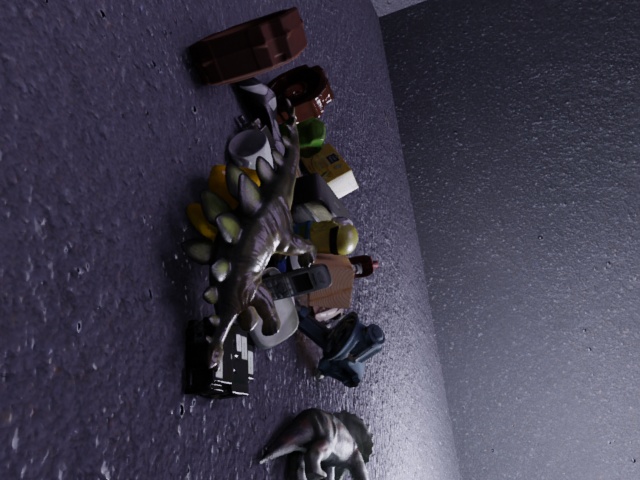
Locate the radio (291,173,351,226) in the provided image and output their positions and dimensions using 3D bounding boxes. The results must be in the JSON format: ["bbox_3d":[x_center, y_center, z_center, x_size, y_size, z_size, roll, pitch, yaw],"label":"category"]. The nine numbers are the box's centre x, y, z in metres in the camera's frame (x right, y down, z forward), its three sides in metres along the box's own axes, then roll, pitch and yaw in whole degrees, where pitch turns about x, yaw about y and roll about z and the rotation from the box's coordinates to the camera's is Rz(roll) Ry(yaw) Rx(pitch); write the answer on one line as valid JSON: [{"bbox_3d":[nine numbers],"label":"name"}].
[{"bbox_3d":[-0.018,-0.066,1.290,0.229,0.131,0.073,47,36,-56],"label":"radio"}]

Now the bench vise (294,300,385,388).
[{"bbox_3d":[0.019,0.222,1.200,0.240,0.223,0.129,37,50,-12],"label":"bench vise"}]

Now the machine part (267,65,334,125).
[{"bbox_3d":[-0.055,-0.353,1.312,0.056,0.179,0.179,61,24,-48],"label":"machine part"}]

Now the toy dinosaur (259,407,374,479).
[{"bbox_3d":[0.003,0.410,1.084,0.404,0.131,0.192,51,19,-44],"label":"toy dinosaur"}]

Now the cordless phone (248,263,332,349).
[{"bbox_3d":[-0.055,0.113,0.991,0.089,0.184,0.146,-69,142,-66],"label":"cordless phone"}]

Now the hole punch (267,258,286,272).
[{"bbox_3d":[-0.102,0.016,1.073,0.115,0.092,0.142,43,35,-65],"label":"hole punch"}]

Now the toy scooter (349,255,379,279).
[{"bbox_3d":[0.088,0.081,1.493,0.184,0.135,0.075,-6,85,-70],"label":"toy scooter"}]

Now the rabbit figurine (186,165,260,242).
[{"bbox_3d":[-0.148,-0.040,0.944,0.162,0.122,0.173,1,96,-68],"label":"rabbit figurine"}]

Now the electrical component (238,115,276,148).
[{"bbox_3d":[-0.134,-0.216,1.152,0.045,0.078,0.102,-55,140,-33],"label":"electrical component"}]

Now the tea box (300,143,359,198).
[{"bbox_3d":[0.023,-0.182,1.447,0.068,0.098,0.170,61,-3,-39],"label":"tea box"}]

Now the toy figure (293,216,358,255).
[{"bbox_3d":[-0.001,-0.004,1.226,0.082,0.180,0.089,-46,123,-65],"label":"toy figure"}]

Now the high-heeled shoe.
[{"bbox_3d":[-0.140,-0.251,1.207,0.248,0.086,0.145,42,67,-32],"label":"high-heeled shoe"}]

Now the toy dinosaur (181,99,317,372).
[{"bbox_3d":[-0.096,-0.019,0.851,0.198,0.105,0.471,50,46,-38],"label":"toy dinosaur"}]

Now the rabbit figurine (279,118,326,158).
[{"bbox_3d":[-0.038,-0.311,1.410,0.159,0.121,0.170,33,49,-73],"label":"rabbit figurine"}]

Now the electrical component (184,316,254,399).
[{"bbox_3d":[-0.156,0.190,0.848,0.134,0.058,0.115,44,40,-59],"label":"electrical component"}]

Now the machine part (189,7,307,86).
[{"bbox_3d":[-0.135,-0.376,1.050,0.201,0.201,0.087,-69,145,-59],"label":"machine part"}]

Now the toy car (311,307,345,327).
[{"bbox_3d":[0.025,0.173,1.384,0.202,0.053,0.089,-4,85,-72],"label":"toy car"}]

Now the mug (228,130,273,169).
[{"bbox_3d":[-0.133,-0.153,1.103,0.107,0.081,0.109,68,15,-51],"label":"mug"}]
